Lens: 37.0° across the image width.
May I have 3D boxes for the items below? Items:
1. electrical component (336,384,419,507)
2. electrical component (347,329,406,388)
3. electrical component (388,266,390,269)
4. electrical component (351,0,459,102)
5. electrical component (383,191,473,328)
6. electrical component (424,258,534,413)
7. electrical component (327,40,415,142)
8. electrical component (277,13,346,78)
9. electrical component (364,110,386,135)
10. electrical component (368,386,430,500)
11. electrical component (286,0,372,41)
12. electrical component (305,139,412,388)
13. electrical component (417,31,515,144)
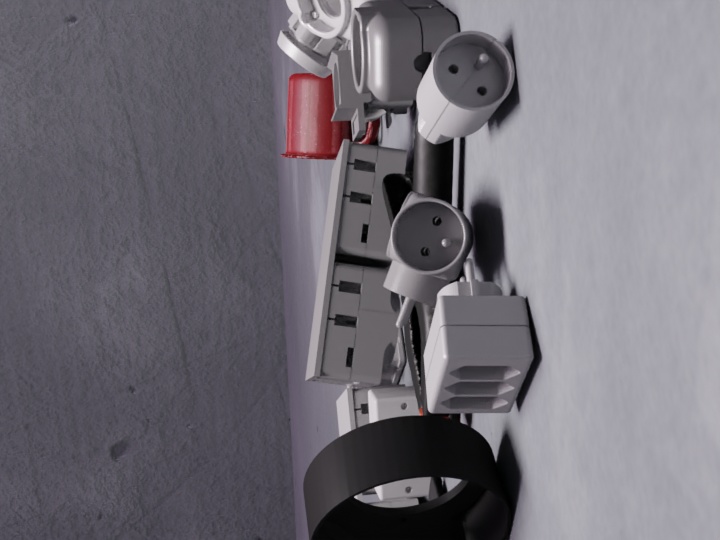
[{"bbox_3d":[0.022,0.200,0.950,0.105,0.060,0.186,116,149,-76],"label":"electrical component"},{"bbox_3d":[0.009,0.062,1.020,0.099,0.048,0.099,101,163,-65],"label":"electrical component"},{"bbox_3d":[0.005,-0.027,1.025,0.048,0.048,0.062,96,174,-56],"label":"electrical component"},{"bbox_3d":[0.027,-0.147,0.717,0.095,0.059,0.053,-110,18,-66],"label":"electrical component"},{"bbox_3d":[0.038,-0.003,0.641,0.077,0.044,0.079,-8,-61,-81],"label":"electrical component"},{"bbox_3d":[0.062,0.031,0.592,0.065,0.047,0.076,97,172,-57],"label":"electrical component"},{"bbox_3d":[0.009,-0.145,0.842,0.042,0.064,0.081,146,119,-80],"label":"electrical component"},{"bbox_3d":[-0.034,-0.202,0.920,0.057,0.058,0.078,-52,32,16],"label":"electrical component"},{"bbox_3d":[0.003,-0.158,0.954,0.077,0.044,0.079,-102,10,-47],"label":"electrical component"},{"bbox_3d":[0.037,0.141,0.851,0.076,0.047,0.083,-140,46,-80],"label":"electrical component"},{"bbox_3d":[-0.009,-0.206,0.793,0.095,0.059,0.053,32,136,34],"label":"electrical component"},{"bbox_3d":[0.000,0.000,0.880,0.105,0.060,0.186,130,148,-80],"label":"electrical component"},{"bbox_3d":[0.054,-0.096,0.593,0.081,0.043,0.043,127,139,-79],"label":"electrical component"}]
